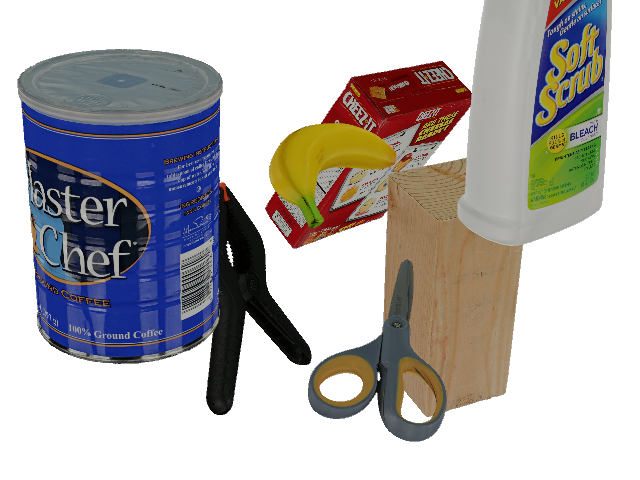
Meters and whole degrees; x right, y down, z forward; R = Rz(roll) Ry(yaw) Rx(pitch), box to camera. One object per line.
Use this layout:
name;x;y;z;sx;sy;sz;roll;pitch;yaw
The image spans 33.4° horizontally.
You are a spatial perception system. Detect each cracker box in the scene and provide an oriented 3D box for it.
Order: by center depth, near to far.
cracker box;0.052;-0.098;1.198;0.163;0.072;0.214;-19;-26;-45

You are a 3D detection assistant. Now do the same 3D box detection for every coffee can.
coffee can;-0.104;-0.020;0.571;0.103;0.140;0.103;2;26;-1

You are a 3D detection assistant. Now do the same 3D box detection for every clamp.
clamp;-0.072;0.049;1.027;0.036;0.210;0.164;-12;-1;30

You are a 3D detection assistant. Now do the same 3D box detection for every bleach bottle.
bleach bottle;0.139;-0.128;0.682;0.102;0.251;0.068;-20;32;-27

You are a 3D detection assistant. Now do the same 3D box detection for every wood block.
wood block;0.116;0.042;0.954;0.090;0.206;0.091;-13;33;-20

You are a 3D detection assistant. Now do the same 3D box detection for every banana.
banana;0.005;-0.062;0.853;0.037;0.069;0.197;-34;4;30

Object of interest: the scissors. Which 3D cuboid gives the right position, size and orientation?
scissors;0.034;0.066;0.726;0.096;0.016;0.202;0;30;-8
